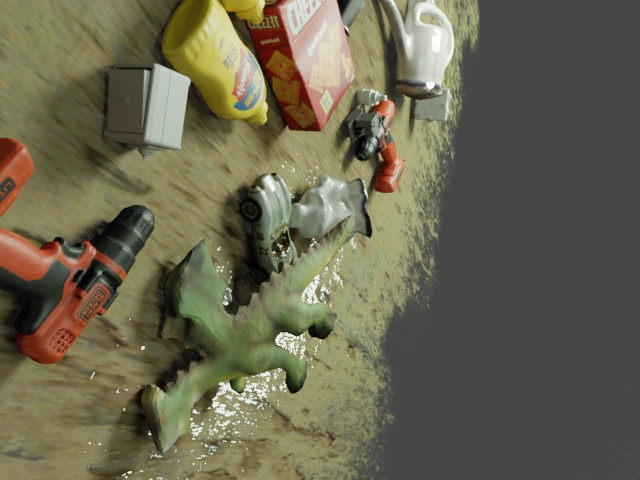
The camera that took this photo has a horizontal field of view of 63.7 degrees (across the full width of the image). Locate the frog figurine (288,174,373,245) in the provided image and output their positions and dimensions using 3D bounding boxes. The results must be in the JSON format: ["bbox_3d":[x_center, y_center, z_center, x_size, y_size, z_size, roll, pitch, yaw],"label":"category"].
[{"bbox_3d":[0.003,-0.047,0.933,0.160,0.125,0.134,-14,126,-22],"label":"frog figurine"}]

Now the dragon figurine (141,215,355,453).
[{"bbox_3d":[-0.101,0.089,0.710,0.239,0.122,0.415,42,67,-44],"label":"dragon figurine"}]

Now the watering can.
[{"bbox_3d":[0.221,-0.450,1.217,0.349,0.104,0.222,-7,105,-48],"label":"watering can"}]
